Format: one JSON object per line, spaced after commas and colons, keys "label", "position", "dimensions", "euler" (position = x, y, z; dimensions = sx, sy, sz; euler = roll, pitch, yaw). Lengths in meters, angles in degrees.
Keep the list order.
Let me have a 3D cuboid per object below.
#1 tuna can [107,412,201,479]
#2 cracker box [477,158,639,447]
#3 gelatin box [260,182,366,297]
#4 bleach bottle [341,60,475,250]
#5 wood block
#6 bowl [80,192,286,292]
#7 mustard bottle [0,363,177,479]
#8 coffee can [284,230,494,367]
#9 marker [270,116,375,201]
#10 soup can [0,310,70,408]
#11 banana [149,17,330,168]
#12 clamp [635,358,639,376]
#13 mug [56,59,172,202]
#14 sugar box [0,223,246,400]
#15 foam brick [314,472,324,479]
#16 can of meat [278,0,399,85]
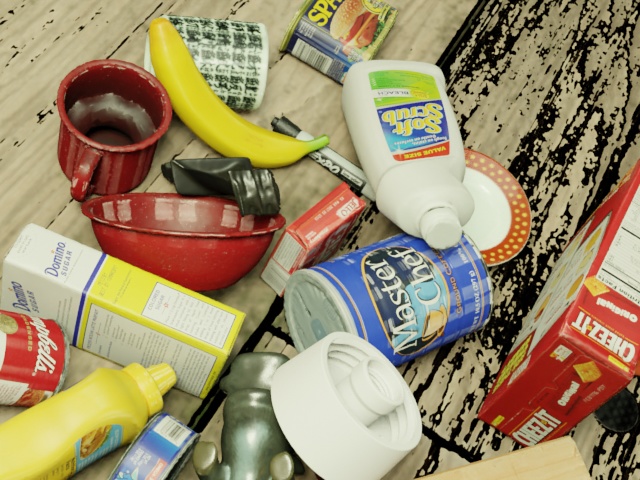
{"label": "tuna can", "position": [-0.122, 0.165, 0.758], "dimensions": [0.034, 0.086, 0.086], "euler": [33, 56, 5]}
{"label": "cracker box", "position": [0.229, 0.055, 0.892], "dimensions": [0.072, 0.164, 0.213], "euler": [32, 55, 4]}
{"label": "gelatin box", "position": [-0.006, 0.001, 0.892], "dimensions": [0.030, 0.089, 0.073], "euler": [46, 57, 9]}
{"label": "bleach bottle", "position": [0.085, -0.074, 0.921], "dimensions": [0.102, 0.068, 0.251], "euler": [2, 34, -11]}
{"label": "wood block", "position": [0.102, 0.223, 0.795], "dimensions": [0.205, 0.090, 0.091], "euler": [-10, 65, -23]}
{"label": "bowl", "position": [-0.109, 0.003, 0.848], "dimensions": [0.162, 0.162, 0.055], "euler": [1, 103, -18]}
{"label": "mustard bottle", "position": [-0.183, 0.140, 0.747], "dimensions": [0.191, 0.096, 0.058], "euler": [-29, 71, -30]}
{"label": "coffee can", "position": [0.056, 0.052, 0.874], "dimensions": [0.140, 0.103, 0.103], "euler": [-20, 68, -28]}
{"label": "marker", "position": [0.006, -0.077, 0.985], "dimensions": [0.121, 0.020, 0.020], "euler": [35, 56, 4]}
{"label": "soup can", "position": [-0.240, 0.081, 0.757], "dimensions": [0.102, 0.069, 0.068], "euler": [18, 50, -43]}
{"label": "banana", "position": [-0.084, -0.114, 0.929], "dimensions": [0.197, 0.069, 0.037], "euler": [33, 6, -32]}
{"label": "clamp", "position": [0.339, 0.043, 1.011], "dimensions": [0.164, 0.036, 0.209], "euler": [43, 57, 10]}
{"label": "mug", "position": [-0.179, -0.081, 0.889], "dimensions": [0.093, 0.082, 0.117], "euler": [20, 56, -6]}
{"label": "sugar box", "position": [-0.152, 0.056, 0.810], "dimensions": [0.176, 0.093, 0.048], "euler": [26, 55, -2]}
{"label": "foam brick", "position": [0.030, 0.150, 0.837], "dimensions": [0.078, 0.053, 0.051], "euler": [-15, 66, -26]}
{"label": "can of meat", "position": [0.020, -0.207, 1.047], "dimensions": [0.084, 0.058, 0.102], "euler": [31, 56, -1]}
